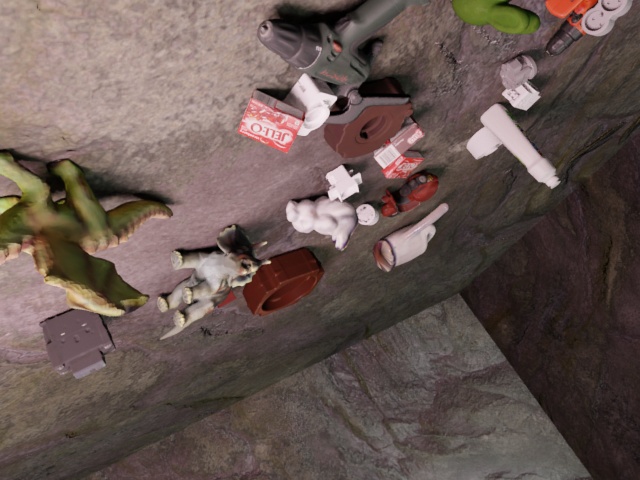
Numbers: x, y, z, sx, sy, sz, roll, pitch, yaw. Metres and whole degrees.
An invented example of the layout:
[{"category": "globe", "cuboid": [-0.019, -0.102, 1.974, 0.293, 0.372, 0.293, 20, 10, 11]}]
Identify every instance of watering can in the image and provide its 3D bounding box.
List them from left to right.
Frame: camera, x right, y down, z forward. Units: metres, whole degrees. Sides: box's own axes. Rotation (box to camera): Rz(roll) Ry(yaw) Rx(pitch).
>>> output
[{"category": "watering can", "cuboid": [0.293, -0.003, 1.700, 0.226, 0.105, 0.340, -25, 158, -18]}]

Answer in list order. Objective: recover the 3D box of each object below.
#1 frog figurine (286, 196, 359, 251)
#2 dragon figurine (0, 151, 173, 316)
[{"category": "frog figurine", "cuboid": [0.004, -0.059, 1.174, 0.158, 0.140, 0.121, 35, 115, -19]}, {"category": "dragon figurine", "cuboid": [-0.316, 0.011, 0.693, 0.120, 0.246, 0.410, -48, 152, 24]}]
